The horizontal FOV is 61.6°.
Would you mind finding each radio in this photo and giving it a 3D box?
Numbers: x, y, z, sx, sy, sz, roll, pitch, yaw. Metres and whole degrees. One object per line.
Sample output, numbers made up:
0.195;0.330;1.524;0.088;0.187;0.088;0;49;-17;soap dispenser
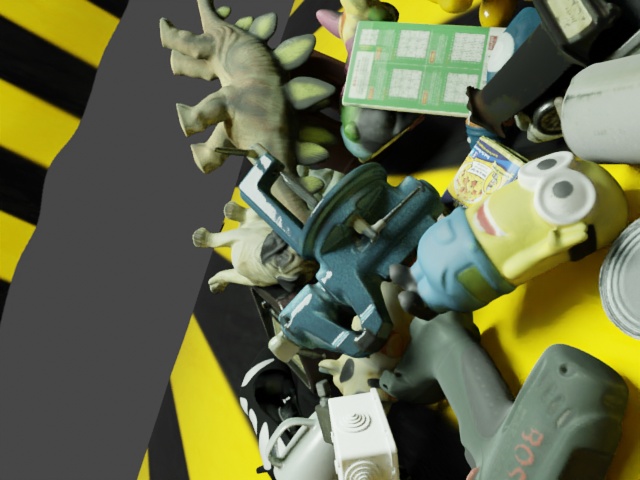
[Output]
-0.034;0.115;0.776;0.230;0.073;0.131;12;124;69;radio

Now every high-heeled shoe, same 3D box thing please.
-0.055;0.237;0.804;0.145;0.086;0.249;-44;36;43;high-heeled shoe

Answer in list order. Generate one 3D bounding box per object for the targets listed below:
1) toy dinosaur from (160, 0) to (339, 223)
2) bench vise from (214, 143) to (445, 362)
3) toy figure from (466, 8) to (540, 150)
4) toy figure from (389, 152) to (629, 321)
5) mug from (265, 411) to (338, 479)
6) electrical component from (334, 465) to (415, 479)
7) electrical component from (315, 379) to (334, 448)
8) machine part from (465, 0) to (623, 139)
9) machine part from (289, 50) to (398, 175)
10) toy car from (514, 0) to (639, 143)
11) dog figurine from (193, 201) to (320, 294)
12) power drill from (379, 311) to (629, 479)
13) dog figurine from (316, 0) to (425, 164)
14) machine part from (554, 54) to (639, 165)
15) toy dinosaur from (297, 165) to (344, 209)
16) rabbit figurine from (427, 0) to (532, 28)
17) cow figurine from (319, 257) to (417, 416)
-0.079;-0.167;0.689;0.105;0.199;0.471;86;166;-77;toy dinosaur
-0.005;-0.003;0.539;0.223;0.241;0.129;-52;-21;13;bench vise
0.191;-0.155;0.555;0.154;0.058;0.064;-66;-9;16;toy figure
0.144;0.001;0.423;0.180;0.089;0.082;-38;64;28;toy figure
-0.003;0.239;0.629;0.107;0.109;0.081;-57;13;0;mug
0.051;0.260;0.544;0.102;0.045;0.078;-7;66;69;electrical component
0.021;0.194;0.566;0.063;0.021;0.094;-25;80;61;electrical component
0.179;-0.151;0.450;0.139;0.039;0.084;-52;40;42;machine part
0.015;-0.202;0.848;0.201;0.201;0.087;-91;25;-45;machine part
0.237;-0.158;0.437;0.201;0.056;0.073;133;144;-51;toy car
-0.055;0.007;0.754;0.191;0.121;0.172;-1;34;35;dog figurine
0.116;0.159;0.420;0.207;0.086;0.232;-112;44;-68;power drill
0.059;-0.234;0.717;0.191;0.219;0.108;-37;-2;-26;dog figurine
0.238;-0.084;0.330;0.079;0.079;0.243;-70;20;0;machine part
-0.002;-0.014;0.856;0.405;0.131;0.192;-101;24;-48;toy dinosaur
0.193;-0.328;0.603;0.162;0.173;0.122;61;152;1;rabbit figurine
0.066;0.104;0.598;0.127;0.085;0.195;-8;66;61;cow figurine
